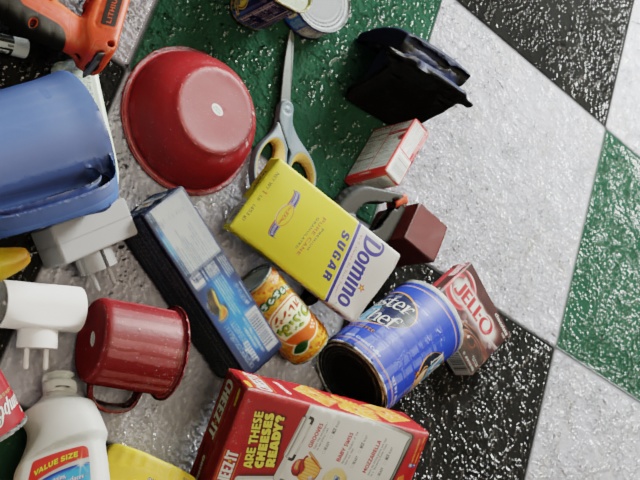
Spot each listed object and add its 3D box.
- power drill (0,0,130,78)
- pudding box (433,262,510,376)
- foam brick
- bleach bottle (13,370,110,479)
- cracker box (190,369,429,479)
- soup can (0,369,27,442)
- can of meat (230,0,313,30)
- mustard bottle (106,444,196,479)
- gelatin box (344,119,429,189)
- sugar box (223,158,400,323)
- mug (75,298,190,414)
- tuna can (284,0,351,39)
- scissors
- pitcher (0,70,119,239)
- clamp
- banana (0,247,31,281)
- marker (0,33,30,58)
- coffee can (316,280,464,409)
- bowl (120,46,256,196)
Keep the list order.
[{"bbox_3d":[-0.271,-0.246,0.990,0.187,0.057,0.184,20,63,-23],"label":"power drill"},{"bbox_3d":[0.176,0.097,1.317,0.089,0.039,0.113,-38,107,-36],"label":"pudding box"},{"bbox_3d":[0.100,-0.005,1.249,0.053,0.078,0.051,40,62,-27],"label":"foam brick"},{"bbox_3d":[-0.234,0.239,0.936,0.102,0.068,0.251,-5,66,-6],"label":"bleach bottle"},{"bbox_3d":[-0.017,0.235,1.076,0.213,0.072,0.164,18,94,-25],"label":"cracker box"},{"bbox_3d":[-0.305,0.126,0.916,0.068,0.069,0.102,-32,103,-37],"label":"soup can"},{"bbox_3d":[-0.051,-0.288,1.170,0.057,0.084,0.102,19,72,-35],"label":"can of meat"},{"bbox_3d":[-0.191,0.293,0.984,0.096,0.058,0.191,29,66,-17],"label":"mustard bottle"},{"bbox_3d":[0.079,-0.097,1.250,0.030,0.073,0.089,46,57,-25],"label":"gelatin box"},{"bbox_3d":[-0.007,0.001,1.142,0.176,0.048,0.093,37,83,-14],"label":"sugar box"},{"bbox_3d":[-0.184,0.111,1.010,0.081,0.093,0.117,14,108,-31],"label":"mug"},{"bbox_3d":[-0.007,-0.278,1.235,0.085,0.034,0.086,7,79,-37],"label":"tuna can"},{"bbox_3d":[-0.028,-0.131,1.208,0.096,0.016,0.201,31,65,-32],"label":"scissors"},{"bbox_3d":[-0.298,-0.049,0.897,0.242,0.149,0.145,-22,85,-33],"label":"pitcher"},{"bbox_3d":[0.026,-0.002,1.197,0.171,0.039,0.120,-17,103,-18],"label":"clamp"},{"bbox_3d":[-0.336,0.058,0.907,0.197,0.070,0.037,-46,151,-40],"label":"banana"},{"bbox_3d":[-0.327,-0.188,0.979,0.120,0.020,0.020,7,79,-37],"label":"marker"},{"bbox_3d":[0.079,0.122,1.197,0.140,0.103,0.103,-34,104,-36],"label":"coffee can"},{"bbox_3d":[-0.123,-0.129,1.108,0.161,0.055,0.162,7,79,-38],"label":"bowl"}]
